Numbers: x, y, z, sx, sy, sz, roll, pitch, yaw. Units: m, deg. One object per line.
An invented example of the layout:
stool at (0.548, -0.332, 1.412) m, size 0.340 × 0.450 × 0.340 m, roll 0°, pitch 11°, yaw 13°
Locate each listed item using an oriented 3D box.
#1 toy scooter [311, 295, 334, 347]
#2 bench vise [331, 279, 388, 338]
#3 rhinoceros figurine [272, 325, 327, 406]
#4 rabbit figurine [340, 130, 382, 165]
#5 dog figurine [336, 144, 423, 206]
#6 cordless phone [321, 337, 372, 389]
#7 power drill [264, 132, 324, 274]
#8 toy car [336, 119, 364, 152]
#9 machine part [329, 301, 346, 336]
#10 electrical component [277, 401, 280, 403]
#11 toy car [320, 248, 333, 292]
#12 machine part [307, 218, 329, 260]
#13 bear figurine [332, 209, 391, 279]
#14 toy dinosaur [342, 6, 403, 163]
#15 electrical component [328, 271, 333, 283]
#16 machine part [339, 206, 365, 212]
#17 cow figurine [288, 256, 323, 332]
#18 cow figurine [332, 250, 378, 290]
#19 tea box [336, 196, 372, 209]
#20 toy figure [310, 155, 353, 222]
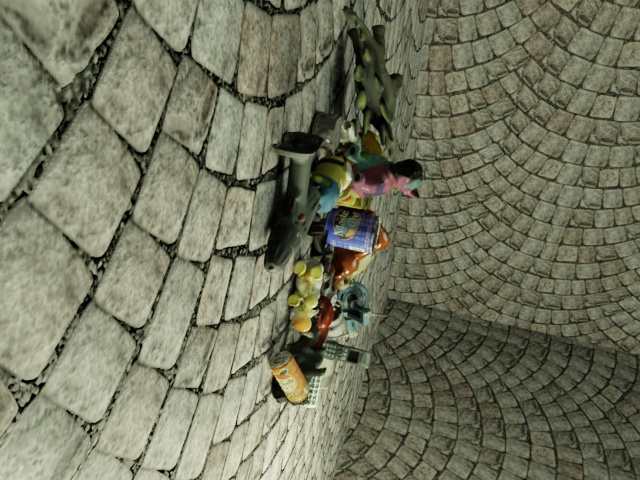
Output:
toy scooter at (-0.020, 0.237, 1.392) m, size 0.135 × 0.075 × 0.183 m, roll -15°, pitch 121°, yaw -75°
bench vise at (0.109, 0.231, 1.742) m, size 0.241 × 0.129 × 0.223 m, roll -159°, pitch -109°, yaw -68°
rhinoceros figurine at (-0.045, 0.295, 1.266) m, size 0.190 × 0.112 × 0.073 m, roll -64°, pitch -179°, yaw -10°
rabbit figurine at (0.100, -0.223, 1.472) m, size 0.173 × 0.122 × 0.162 m, roll 109°, pitch -13°, yaw -75°
dog figurine at (0.142, -0.143, 1.313) m, size 0.191 × 0.219 × 0.108 m, roll -36°, pitch -125°, yaw 47°
cordless phone at (0.047, 0.362, 1.544) m, size 0.088 × 0.184 × 0.146 m, roll 76°, pitch 28°, yaw -72°
power drill at (-0.046, -0.077, 0.963) m, size 0.232 × 0.086 × 0.207 m, roll -62°, pitch 156°, yaw -56°
toy car at (0.058, -0.247, 1.276) m, size 0.201 × 0.074 × 0.056 m, roll 17°, pitch 84°, yaw -78°
machine part at (0.034, 0.235, 1.615) m, size 0.243 × 0.079 × 0.079 m, roll 72°, pitch 32°, yaw -66°
electrical component at (-0.069, 0.348, 1.331) m, size 0.074 × 0.048 × 0.119 m, roll 70°, pitch 32°, yaw -66°
toy car at (-0.001, 0.095, 1.388) m, size 0.202 × 0.053 × 0.089 m, roll -55°, pitch 150°, yaw -59°
machine part at (-0.003, -0.004, 1.320) m, size 0.138 × 0.039 × 0.084 m, roll 81°, pitch 29°, yaw -62°
bear figurine at (0.098, 0.015, 1.537) m, size 0.132 × 0.196 × 0.120 m, roll 57°, pitch 6°, yaw -6°
toy dinosaur at (0.137, -0.340, 1.294) m, size 0.470 × 0.105 × 0.198 m, roll 57°, pitch 34°, yaw -46°
electrical component at (0.019, 0.112, 1.518) m, size 0.094 × 0.021 × 0.063 m, roll -108°, pitch -152°, yaw -80°
machine part at (0.100, -0.111, 1.637) m, size 0.179 × 0.056 × 0.179 m, roll 11°, pitch 90°, yaw -76°
cow figurine at (-0.032, 0.124, 1.251) m, size 0.098 × 0.068 × 0.167 m, roll -50°, pitch 151°, yaw -77°
cow figurine at (0.105, 0.072, 1.641) m, size 0.195 × 0.086 × 0.127 m, roll -55°, pitch 163°, yaw 13°
tea box at (0.084, -0.123, 1.453) m, size 0.169 × 0.098 × 0.068 m, roll -13°, pitch 113°, yaw -75°
toy figure at (0.009, -0.120, 1.170) m, size 0.180 × 0.089 × 0.082 m, roll -54°, pitch -177°, yaw -41°
